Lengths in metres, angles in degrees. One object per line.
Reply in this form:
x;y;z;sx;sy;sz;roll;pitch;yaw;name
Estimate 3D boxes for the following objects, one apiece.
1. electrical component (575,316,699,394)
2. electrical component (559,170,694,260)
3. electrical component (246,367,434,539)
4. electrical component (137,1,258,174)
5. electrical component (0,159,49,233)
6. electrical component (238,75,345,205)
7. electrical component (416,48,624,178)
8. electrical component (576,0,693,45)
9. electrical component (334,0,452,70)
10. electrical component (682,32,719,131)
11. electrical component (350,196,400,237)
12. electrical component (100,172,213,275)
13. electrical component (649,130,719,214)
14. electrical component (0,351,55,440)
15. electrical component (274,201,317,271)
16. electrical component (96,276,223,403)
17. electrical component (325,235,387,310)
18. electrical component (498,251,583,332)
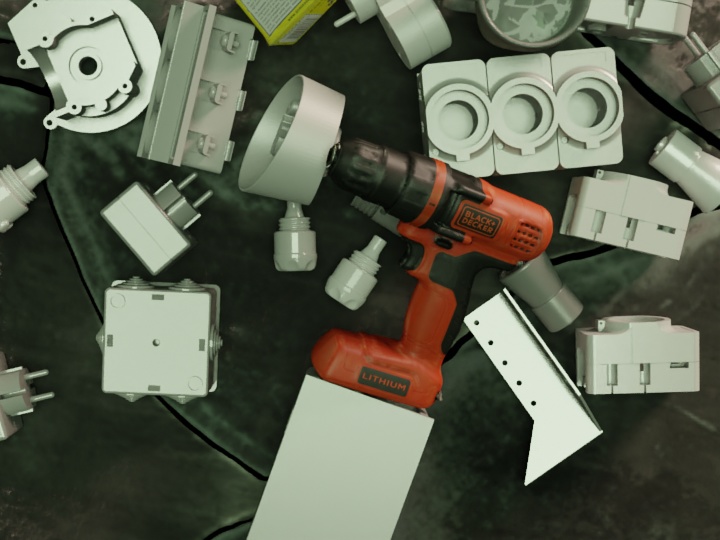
0.223;0.067;0.869;0.089;0.050;0.055;-1;93;-1;electrical component
0.213;-0.046;0.862;0.089;0.050;0.055;13;93;-3;electrical component
-0.024;0.184;0.865;0.105;0.060;0.186;20;93;-2;electrical component
-0.126;-0.140;0.840;0.063;0.079;0.121;12;93;-24;electrical component
-0.277;-0.063;0.853;0.062;0.048;0.048;-38;94;-6;electrical component
-0.051;-0.100;0.831;0.064;0.099;0.099;18;93;-9;electrical component
0.125;-0.121;0.849;0.150;0.061;0.089;-6;94;-1;electrical component
0.212;-0.217;0.850;0.095;0.053;0.059;9;93;-2;electrical component
0.007;-0.219;0.845;0.074;0.052;0.138;-30;94;0;electrical component
0.282;-0.155;0.849;0.047;0.065;0.076;-38;93;1;electrical component
0.028;-0.054;0.860;0.081;0.043;0.043;32;92;-3;electrical component
-0.152;-0.045;0.854;0.077;0.047;0.065;-40;93;1;electrical component
0.267;-0.082;0.866;0.065;0.044;0.044;37;92;1;electrical component
-0.284;0.099;0.860;0.077;0.047;0.065;-14;94;-1;electrical component
-0.052;-0.030;0.864;0.035;0.035;0.061;-1;90;-1;electrical component
-0.159;0.055;0.859;0.100;0.048;0.099;3;93;-2;electrical component
0.000;0.000;0.867;0.035;0.035;0.061;34;89;-3;electrical component
0.149;0.018;0.869;0.044;0.044;0.065;-41;98;1;electrical component
